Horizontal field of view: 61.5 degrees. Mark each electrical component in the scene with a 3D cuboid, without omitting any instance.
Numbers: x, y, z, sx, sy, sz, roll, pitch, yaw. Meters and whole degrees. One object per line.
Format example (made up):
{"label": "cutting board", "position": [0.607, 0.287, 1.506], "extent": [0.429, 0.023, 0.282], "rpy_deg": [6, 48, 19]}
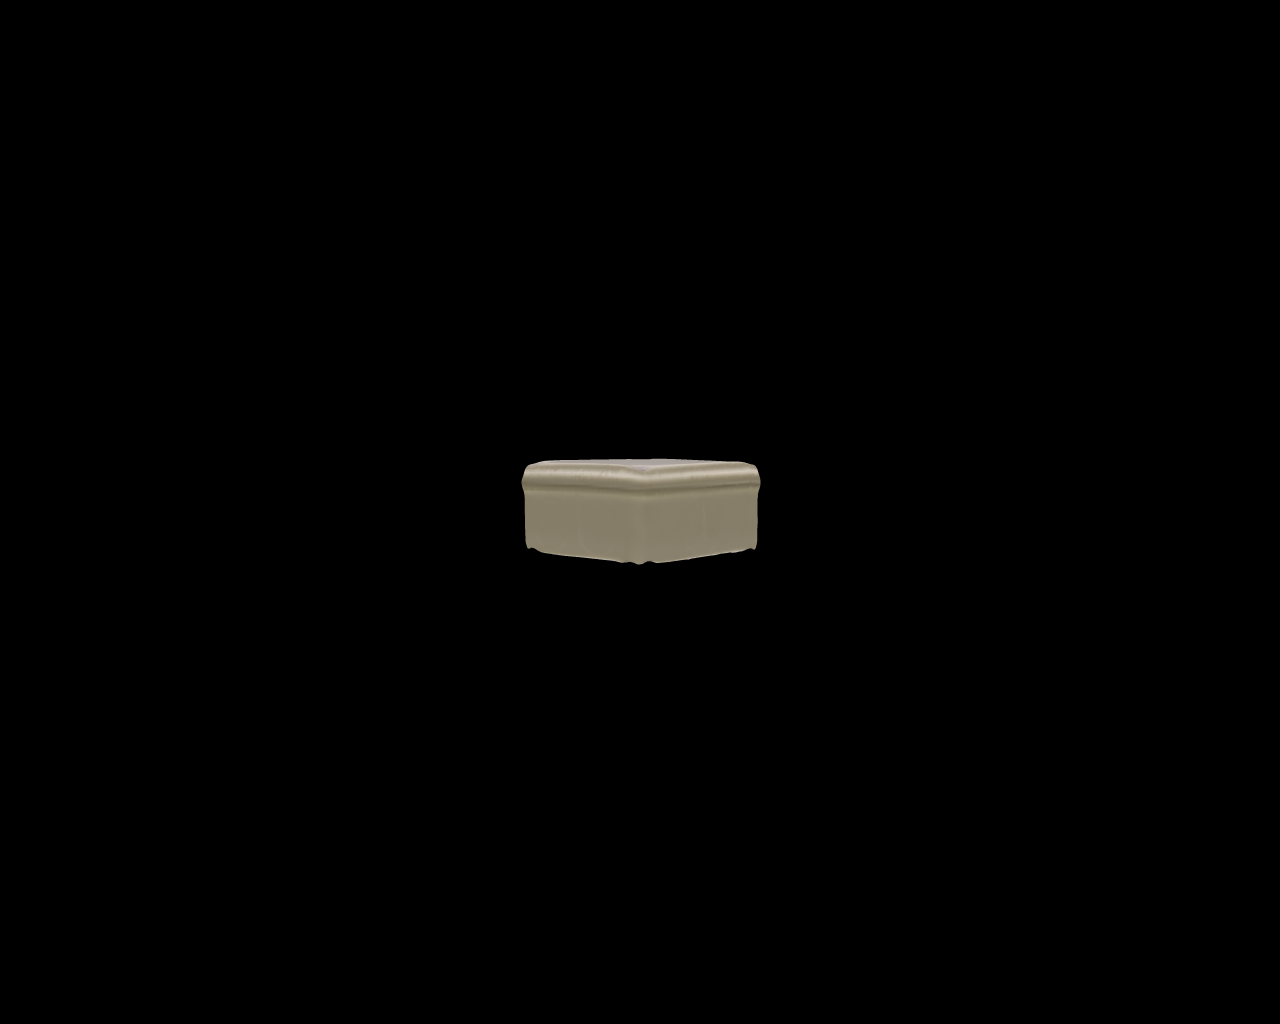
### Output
{"label": "electrical component", "position": [0.001, -0.003, 0.650], "extent": [0.109, 0.056, 0.109], "rpy_deg": [-4, 6, -43]}
